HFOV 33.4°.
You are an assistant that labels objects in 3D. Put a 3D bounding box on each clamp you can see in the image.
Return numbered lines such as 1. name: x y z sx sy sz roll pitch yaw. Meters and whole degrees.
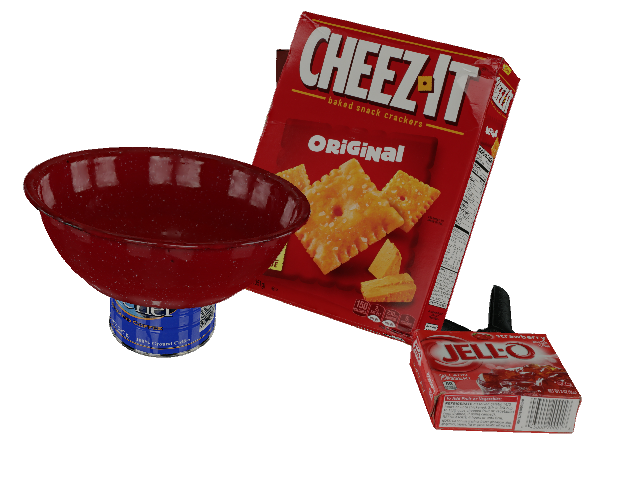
1. clamp: 0.150 0.089 0.919 0.120 0.039 0.172 -18 38 -26

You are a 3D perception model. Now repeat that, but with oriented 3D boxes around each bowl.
1. bowl: -0.089 -0.004 0.613 0.162 0.055 0.162 7 20 -3

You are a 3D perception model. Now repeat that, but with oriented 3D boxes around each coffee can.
1. coffee can: -0.144 0.023 0.987 0.102 0.140 0.103 5 37 -4

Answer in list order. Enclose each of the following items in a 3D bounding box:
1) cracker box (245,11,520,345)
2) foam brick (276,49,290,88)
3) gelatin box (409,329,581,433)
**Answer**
1. cracker box: 0.035 -0.046 0.792 0.164 0.214 0.072 17 0 21
2. foam brick: -0.006 -0.181 1.164 0.078 0.051 0.053 0 11 -15
3. gelatin box: 0.104 0.084 0.652 0.089 0.030 0.073 3 25 -8
